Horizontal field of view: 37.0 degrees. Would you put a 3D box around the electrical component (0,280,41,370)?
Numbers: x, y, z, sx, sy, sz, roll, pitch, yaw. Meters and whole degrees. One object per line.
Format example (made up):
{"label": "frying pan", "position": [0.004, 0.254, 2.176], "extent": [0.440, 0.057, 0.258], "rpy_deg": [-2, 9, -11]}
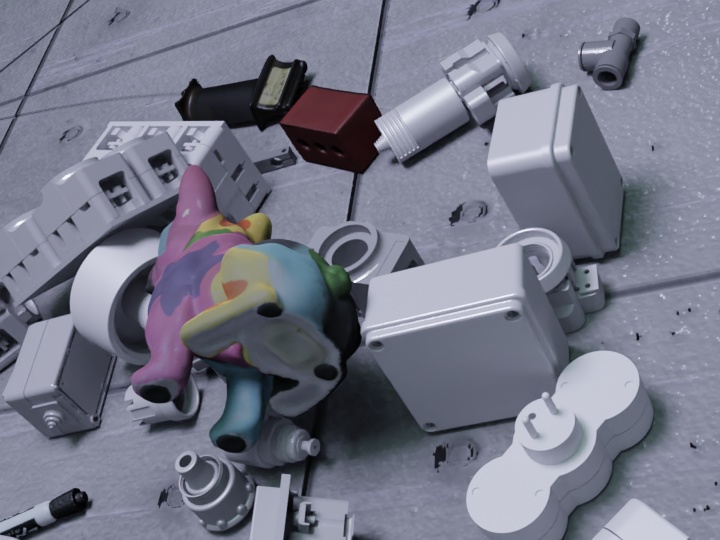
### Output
{"label": "electrical component", "position": [-0.364, 0.012, 0.978], "extent": [0.062, 0.150, 0.089], "rpy_deg": [-38, 41, -3]}

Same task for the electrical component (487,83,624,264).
{"label": "electrical component", "position": [0.141, -0.066, 0.761], "extent": [0.057, 0.113, 0.078], "rpy_deg": [-10, 46, 29]}

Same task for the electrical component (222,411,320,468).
{"label": "electrical component", "position": [-0.063, 0.121, 0.766], "extent": [0.078, 0.040, 0.040], "rpy_deg": [3, 53, 34]}

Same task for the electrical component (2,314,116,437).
{"label": "electrical component", "position": [-0.253, 0.094, 0.897], "extent": [0.061, 0.061, 0.096], "rpy_deg": [-14, 45, 21]}

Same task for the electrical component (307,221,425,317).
{"label": "electrical component", "position": [0.000, 0.000, 0.830], "extent": [0.089, 0.055, 0.050], "rpy_deg": [8, 56, 37]}

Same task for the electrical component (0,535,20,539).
{"label": "electrical component", "position": [-0.248, 0.224, 0.735], "extent": [0.109, 0.108, 0.056], "rpy_deg": [0, 54, 32]}

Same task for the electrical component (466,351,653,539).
{"label": "electrical component", "position": [0.116, 0.102, 0.645], "extent": [0.138, 0.073, 0.052], "rpy_deg": [-47, 43, -15]}

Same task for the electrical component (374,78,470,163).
{"label": "electrical component", "position": [0.049, -0.126, 0.928], "extent": [0.081, 0.043, 0.043], "rpy_deg": [-31, 41, 3]}

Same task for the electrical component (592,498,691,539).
{"label": "electrical component", "position": [0.161, 0.174, 0.563], "extent": [0.059, 0.053, 0.095], "rpy_deg": [-43, 42, -10]}

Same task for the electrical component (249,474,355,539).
{"label": "electrical component", "position": [-0.039, 0.199, 0.655], "extent": [0.063, 0.078, 0.121], "rpy_deg": [5, 48, -1]}

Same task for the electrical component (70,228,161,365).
{"label": "electrical component", "position": [-0.174, 0.026, 0.881], "extent": [0.060, 0.108, 0.108], "rpy_deg": [27, 69, 38]}

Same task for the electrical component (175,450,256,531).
{"label": "electrical component", "position": [-0.106, 0.149, 0.750], "extent": [0.048, 0.062, 0.048], "rpy_deg": [-18, 44, 18]}

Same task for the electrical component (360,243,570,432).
{"label": "electrical component", "position": [0.072, 0.047, 0.701], "extent": [0.109, 0.108, 0.056], "rpy_deg": [-14, 42, 21]}

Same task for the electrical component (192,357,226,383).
{"label": "electrical component", "position": [-0.120, 0.056, 0.859], "extent": [0.077, 0.047, 0.065], "rpy_deg": [-25, 42, 9]}

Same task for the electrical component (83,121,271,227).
{"label": "electrical component", "position": [-0.173, -0.084, 0.994], "extent": [0.150, 0.089, 0.061], "rpy_deg": [5, 54, 36]}

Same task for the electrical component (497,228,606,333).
{"label": "electrical component", "position": [0.123, 0.008, 0.743], "extent": [0.078, 0.057, 0.058], "rpy_deg": [-14, 45, 21]}

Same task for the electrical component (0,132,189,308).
{"label": "electrical component", "position": [-0.237, -0.046, 0.935], "extent": [0.186, 0.060, 0.105], "rpy_deg": [-30, 3, 44]}

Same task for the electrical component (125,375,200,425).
{"label": "electrical component", "position": [-0.156, 0.101, 0.846], "extent": [0.046, 0.040, 0.040], "rpy_deg": [-17, 44, 26]}

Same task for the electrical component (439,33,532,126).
{"label": "electrical component", "position": [0.109, -0.165, 0.918], "extent": [0.057, 0.058, 0.078], "rpy_deg": [-32, 41, 6]}
